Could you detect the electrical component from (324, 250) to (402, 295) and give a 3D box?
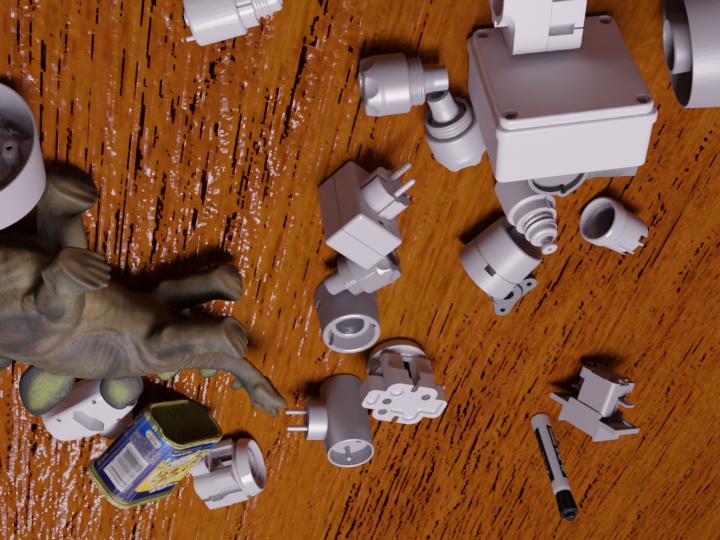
[{"bbox_3d":[0.000,0.000,0.897,0.062,0.043,0.043,-27,133,19],"label":"electrical component"}]

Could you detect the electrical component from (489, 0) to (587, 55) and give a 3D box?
[{"bbox_3d":[0.118,-0.194,0.717,0.056,0.050,0.089,-7,135,-4],"label":"electrical component"}]

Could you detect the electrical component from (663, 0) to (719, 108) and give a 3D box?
[{"bbox_3d":[0.246,-0.161,0.744,0.064,0.099,0.099,-8,136,6],"label":"electrical component"}]

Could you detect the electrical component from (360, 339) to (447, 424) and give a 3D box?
[{"bbox_3d":[0.037,0.102,0.996,0.078,0.057,0.058,11,132,-21],"label":"electrical component"}]

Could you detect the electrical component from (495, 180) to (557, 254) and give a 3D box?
[{"bbox_3d":[0.136,-0.047,0.854,0.040,0.078,0.040,-14,148,-9],"label":"electrical component"}]

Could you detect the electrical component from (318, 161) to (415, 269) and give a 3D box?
[{"bbox_3d":[0.012,-0.053,0.829,0.077,0.065,0.047,-38,129,26],"label":"electrical component"}]

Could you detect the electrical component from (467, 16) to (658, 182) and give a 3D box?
[{"bbox_3d":[0.138,-0.121,0.754,0.109,0.108,0.056,-7,138,-3],"label":"electrical component"}]

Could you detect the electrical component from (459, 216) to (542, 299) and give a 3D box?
[{"bbox_3d":[0.119,-0.012,0.900,0.055,0.055,0.047,29,120,-33],"label":"electrical component"}]

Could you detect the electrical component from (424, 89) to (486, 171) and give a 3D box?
[{"bbox_3d":[0.068,-0.108,0.801,0.043,0.043,0.062,-21,133,11],"label":"electrical component"}]

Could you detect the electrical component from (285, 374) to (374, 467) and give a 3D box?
[{"bbox_3d":[-0.031,0.141,1.008,0.079,0.077,0.043,2,135,-12],"label":"electrical component"}]

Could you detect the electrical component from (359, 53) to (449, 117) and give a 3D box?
[{"bbox_3d":[0.031,-0.134,0.768,0.062,0.043,0.043,-8,136,-5],"label":"electrical component"}]

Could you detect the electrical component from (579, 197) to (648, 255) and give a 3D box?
[{"bbox_3d":[0.214,-0.036,0.903,0.046,0.040,0.040,21,128,-36],"label":"electrical component"}]

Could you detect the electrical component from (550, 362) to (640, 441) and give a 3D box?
[{"bbox_3d":[0.232,0.127,1.046,0.042,0.081,0.063,5,108,-45],"label":"electrical component"}]

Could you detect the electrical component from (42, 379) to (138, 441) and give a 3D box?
[{"bbox_3d":[-0.235,0.129,0.984,0.077,0.043,0.079,-27,133,17],"label":"electrical component"}]

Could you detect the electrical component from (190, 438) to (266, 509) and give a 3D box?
[{"bbox_3d":[-0.128,0.199,1.064,0.057,0.058,0.078,-16,135,10],"label":"electrical component"}]

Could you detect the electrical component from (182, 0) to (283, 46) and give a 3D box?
[{"bbox_3d":[-0.081,-0.175,0.708,0.078,0.040,0.040,-14,135,4],"label":"electrical component"}]

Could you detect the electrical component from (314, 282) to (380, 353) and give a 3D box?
[{"bbox_3d":[-0.010,0.039,0.931,0.055,0.047,0.055,-5,135,-5],"label":"electrical component"}]

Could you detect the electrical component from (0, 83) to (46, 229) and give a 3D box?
[{"bbox_3d":[-0.267,-0.075,0.738,0.099,0.099,0.064,-6,142,-4],"label":"electrical component"}]
